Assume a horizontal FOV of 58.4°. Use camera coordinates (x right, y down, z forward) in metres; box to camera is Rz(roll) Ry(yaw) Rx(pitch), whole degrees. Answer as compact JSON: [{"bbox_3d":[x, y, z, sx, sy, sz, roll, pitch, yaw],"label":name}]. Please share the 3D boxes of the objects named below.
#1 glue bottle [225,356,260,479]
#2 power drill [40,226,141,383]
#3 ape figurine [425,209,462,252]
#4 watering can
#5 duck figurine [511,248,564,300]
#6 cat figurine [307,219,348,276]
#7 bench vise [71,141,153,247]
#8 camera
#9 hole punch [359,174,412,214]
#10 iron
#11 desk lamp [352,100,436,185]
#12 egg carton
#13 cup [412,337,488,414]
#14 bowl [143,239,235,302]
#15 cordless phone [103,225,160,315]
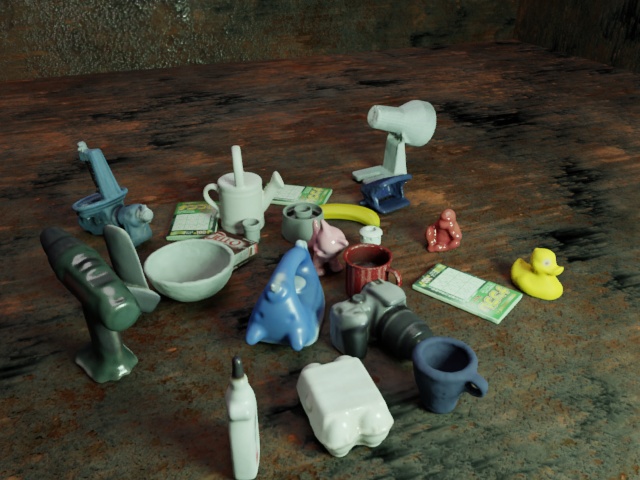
[{"bbox_3d":[-0.098,0.216,0.718,0.037,0.173,0.078,-4,30,-6],"label":"glue bottle"},{"bbox_3d":[-0.350,0.104,0.880,0.228,0.208,0.076,24,38,36],"label":"power drill"},{"bbox_3d":[0.268,-0.024,1.225,0.077,0.092,0.076,22,36,34],"label":"ape figurine"},{"bbox_3d":[-0.173,-0.120,1.294,0.173,0.194,0.100,-15,33,-24],"label":"watering can"},{"bbox_3d":[0.417,0.055,1.093,0.078,0.086,0.104,-20,35,-31],"label":"duck figurine"},{"bbox_3d":[0.011,0.004,1.150,0.067,0.118,0.127,-11,31,-18],"label":"cat figurine"},{"bbox_3d":[-0.443,-0.101,1.234,0.207,0.220,0.121,5,30,10],"label":"bench vise"},{"bbox_3d":[0.107,0.136,0.934,0.143,0.101,0.136,-19,34,-30],"label":"camera"},{"bbox_3d":[0.159,-0.127,1.410,0.109,0.091,0.100,-20,35,-31],"label":"hole punch"},{"bbox_3d":[-0.049,0.075,1.000,0.118,0.141,0.258,5,30,10],"label":"iron"},{"bbox_3d":[0.197,-0.261,1.523,0.204,0.214,0.117,-15,33,-25],"label":"desk lamp"},{"bbox_3d":[0.030,0.228,0.803,0.107,0.069,0.150,-11,31,-18],"label":"egg carton"},{"bbox_3d":[0.184,0.206,0.815,0.092,0.095,0.117,-24,37,-35],"label":"cup"},{"bbox_3d":[-0.241,0.068,1.082,0.167,0.075,0.167,0,29,0],"label":"bowl"},{"bbox_3d":[-0.366,0.045,1.010,0.147,0.185,0.094,14,32,23],"label":"cordless phone"}]
